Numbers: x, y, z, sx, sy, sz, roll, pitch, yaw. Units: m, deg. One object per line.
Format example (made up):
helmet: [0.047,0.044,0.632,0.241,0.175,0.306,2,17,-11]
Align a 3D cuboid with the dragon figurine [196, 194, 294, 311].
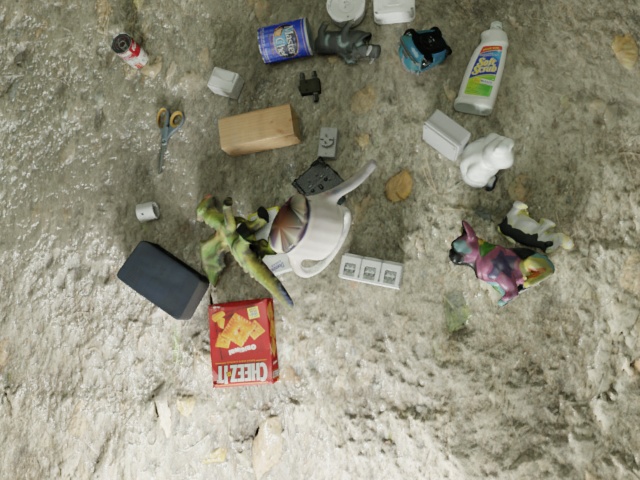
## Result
dragon figurine: [-0.225,0.040,1.357,0.239,0.122,0.416,-37,68,37]

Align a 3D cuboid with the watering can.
watering can: [0.004,-0.064,1.274,0.105,0.223,0.345,34,104,41]

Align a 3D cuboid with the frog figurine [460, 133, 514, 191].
frog figurine: [0.405,-0.199,1.257,0.123,0.158,0.137,35,89,15]
